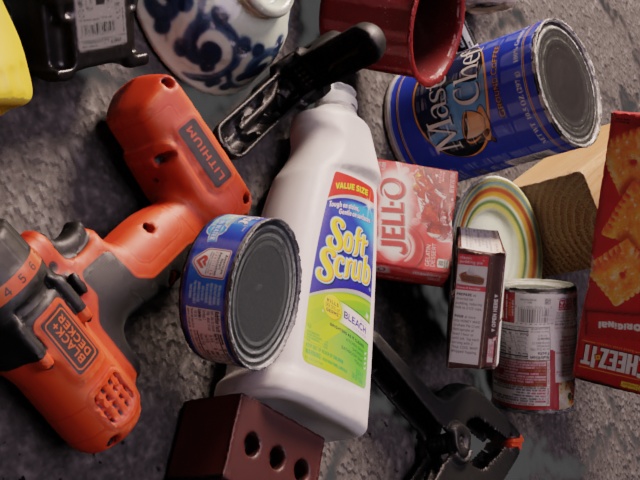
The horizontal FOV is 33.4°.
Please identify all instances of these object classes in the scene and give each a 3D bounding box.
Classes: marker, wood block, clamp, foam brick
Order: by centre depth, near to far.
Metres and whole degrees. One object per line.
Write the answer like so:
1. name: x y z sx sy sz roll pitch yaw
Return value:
1. foam brick: -0.043 0.131 0.631 0.078 0.051 0.053 36 53 -38
2. clamp: -0.005 -0.109 0.692 0.039 0.120 0.171 59 17 -16
3. clamp: 0.088 0.143 0.795 0.209 0.036 0.164 2 76 -52
4. marker: 0.113 -0.212 0.952 0.020 0.020 0.121 -45 113 -47
5. wood block: 0.263 -0.046 1.022 0.205 0.091 0.090 -32 103 -49

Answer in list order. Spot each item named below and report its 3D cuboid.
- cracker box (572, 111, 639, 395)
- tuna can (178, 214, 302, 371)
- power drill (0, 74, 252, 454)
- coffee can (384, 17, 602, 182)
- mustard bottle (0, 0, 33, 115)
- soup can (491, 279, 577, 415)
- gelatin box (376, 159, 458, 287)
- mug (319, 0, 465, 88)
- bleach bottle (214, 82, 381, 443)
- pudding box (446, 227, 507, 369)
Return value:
1. cracker box: 0.275 0.005 0.879 0.163 0.072 0.214 -6 106 -59
2. tuna can: -0.044 0.028 0.600 0.086 0.034 0.086 -28 121 -61
3. power drill: -0.126 -0.009 0.573 0.184 0.057 0.187 59 45 -25
4. coffee can: 0.137 -0.105 0.850 0.102 0.141 0.103 18 65 -46
5. mustard bottle: -0.207 -0.152 0.518 0.096 0.058 0.191 -14 90 -51
6. soup can: 0.175 0.086 0.875 0.068 0.069 0.102 -6 98 -51
7. gelatin box: 0.061 -0.013 0.786 0.073 0.030 0.089 9 63 -1
8. mug: 0.054 -0.178 0.793 0.093 0.082 0.117 -19 119 -57
9. bleach bottle: -0.005 0.001 0.711 0.102 0.068 0.251 33 53 -42
10. pudding box: 0.116 0.042 0.804 0.113 0.039 0.090 -60 153 -80
